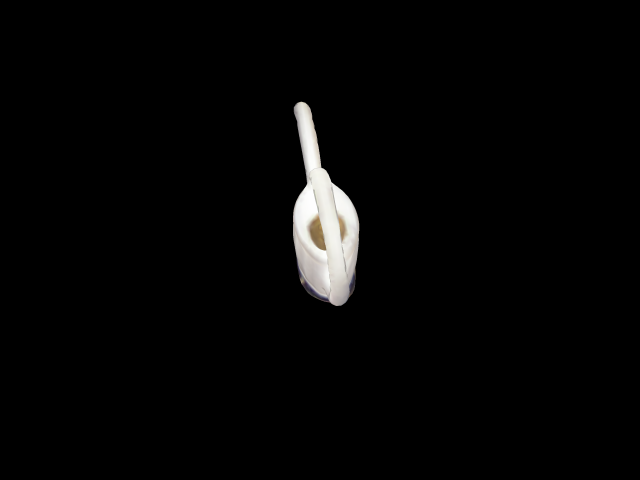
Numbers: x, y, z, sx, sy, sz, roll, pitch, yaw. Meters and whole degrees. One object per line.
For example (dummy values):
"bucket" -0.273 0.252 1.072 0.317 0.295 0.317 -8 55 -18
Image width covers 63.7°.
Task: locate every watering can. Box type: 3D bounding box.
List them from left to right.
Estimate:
"watering can" 0.003 -0.043 0.850 0.104 0.355 0.219 -8 -32 -5
